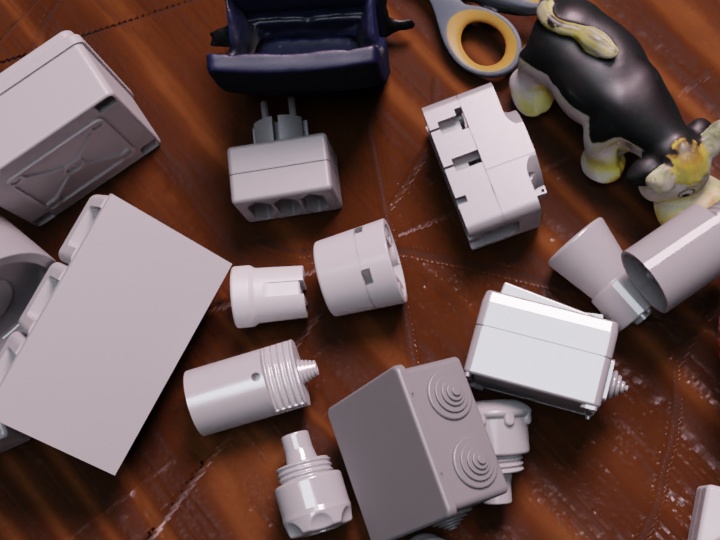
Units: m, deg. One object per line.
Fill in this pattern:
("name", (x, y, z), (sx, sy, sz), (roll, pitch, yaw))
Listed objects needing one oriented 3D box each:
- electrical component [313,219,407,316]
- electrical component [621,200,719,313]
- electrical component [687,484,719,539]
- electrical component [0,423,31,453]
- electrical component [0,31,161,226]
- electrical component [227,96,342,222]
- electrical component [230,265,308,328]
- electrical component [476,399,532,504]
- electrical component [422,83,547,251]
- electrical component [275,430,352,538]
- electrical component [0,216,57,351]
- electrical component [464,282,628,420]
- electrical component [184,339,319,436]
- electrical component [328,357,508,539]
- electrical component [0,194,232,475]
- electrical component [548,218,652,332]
("electrical component", (0.000, 0.000, 0.684), (0.047, 0.055, 0.055), (-15, 76, 8))
("electrical component", (0.199, -0.015, 0.628), (0.081, 0.043, 0.043), (-34, 75, -5))
("electrical component", (0.212, 0.167, 0.604), (0.047, 0.075, 0.083), (12, 79, 11))
("electrical component", (-0.261, 0.097, 0.686), (0.066, 0.076, 0.047), (-24, 75, 2))
("electrical component", (-0.201, -0.089, 0.704), (0.109, 0.108, 0.056), (-34, 78, -1))
("electrical component", (-0.051, -0.078, 0.711), (0.066, 0.047, 0.076), (-8, 76, 6))
("electrical component", (-0.059, 0.016, 0.696), (0.046, 0.040, 0.040), (-5, 77, 1))
("electrical component", (0.082, 0.110, 0.652), (0.048, 0.048, 0.062), (-4, 84, 7))
("electrical component", (0.082, -0.067, 0.688), (0.056, 0.050, 0.089), (-20, 75, 4))
("electrical component", (-0.032, 0.131, 0.664), (0.043, 0.043, 0.062), (-19, 74, 4))
("electrical component", (-0.255, 0.012, 0.692), (0.108, 0.108, 0.060), (-46, 69, -4))
("electrical component", (0.116, 0.050, 0.651), (0.096, 0.061, 0.061), (14, 79, 11))
("electrical component", (-0.066, 0.073, 0.681), (0.081, 0.043, 0.043), (-17, 76, 4))
("electrical component", (0.033, 0.106, 0.634), (0.048, 0.100, 0.099), (-10, 72, -34))
("electrical component", (-0.162, 0.038, 0.679), (0.089, 0.062, 0.150), (32, 81, -24))
("electrical component", (0.154, 0.006, 0.667), (0.044, 0.044, 0.065), (-40, 80, -2))
